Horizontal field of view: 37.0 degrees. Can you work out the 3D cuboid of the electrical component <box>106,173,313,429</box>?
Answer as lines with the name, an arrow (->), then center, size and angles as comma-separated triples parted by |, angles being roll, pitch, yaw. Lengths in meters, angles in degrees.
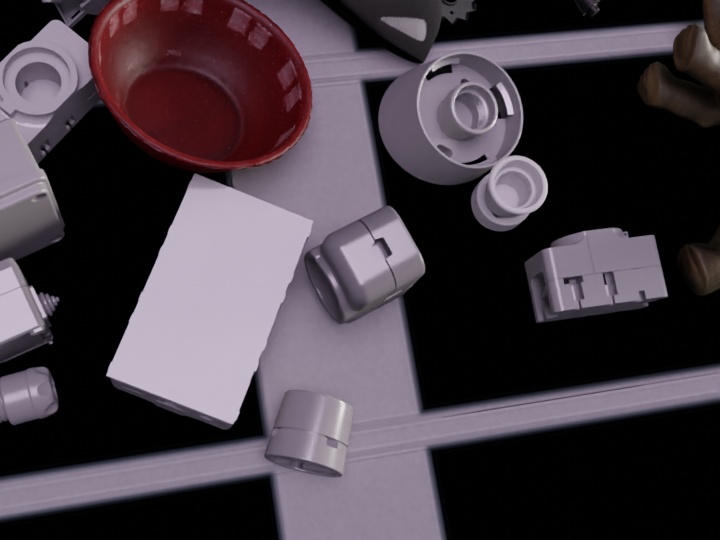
electrical component -> -0.103, 0.024, 0.744 | 0.089, 0.061, 0.150 | 22, 74, -4

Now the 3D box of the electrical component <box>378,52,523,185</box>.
electrical component -> 0.071, -0.116, 0.820 | 0.099, 0.064, 0.099 | 3, 81, -22

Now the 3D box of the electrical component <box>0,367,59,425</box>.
electrical component -> -0.236, 0.088, 0.720 | 0.061, 0.035, 0.035 | -15, 80, -10

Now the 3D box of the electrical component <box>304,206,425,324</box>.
electrical component -> 0.000, 0.000, 0.751 | 0.059, 0.095, 0.053 | -27, 83, -15

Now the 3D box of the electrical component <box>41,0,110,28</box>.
electrical component -> -0.202, -0.216, 0.776 | 0.081, 0.064, 0.042 | -34, 83, 25

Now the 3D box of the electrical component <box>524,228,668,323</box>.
electrical component -> 0.175, 0.003, 0.804 | 0.089, 0.050, 0.055 | -7, 78, -12

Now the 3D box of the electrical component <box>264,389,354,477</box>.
electrical component -> -0.033, 0.112, 0.740 | 0.055, 0.055, 0.047 | 16, 71, -6

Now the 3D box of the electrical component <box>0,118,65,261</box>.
electrical component -> -0.259, -0.038, 0.708 | 0.109, 0.108, 0.056 | -27, 80, -15

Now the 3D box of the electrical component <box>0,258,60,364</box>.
electrical component -> -0.250, 0.031, 0.716 | 0.096, 0.061, 0.061 | -25, 82, -15

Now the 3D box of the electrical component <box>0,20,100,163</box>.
electrical component -> -0.226, -0.125, 0.761 | 0.050, 0.055, 0.089 | 39, 74, 1

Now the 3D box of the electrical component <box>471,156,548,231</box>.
electrical component -> 0.110, -0.056, 0.804 | 0.045, 0.055, 0.045 | 2, 76, -10
